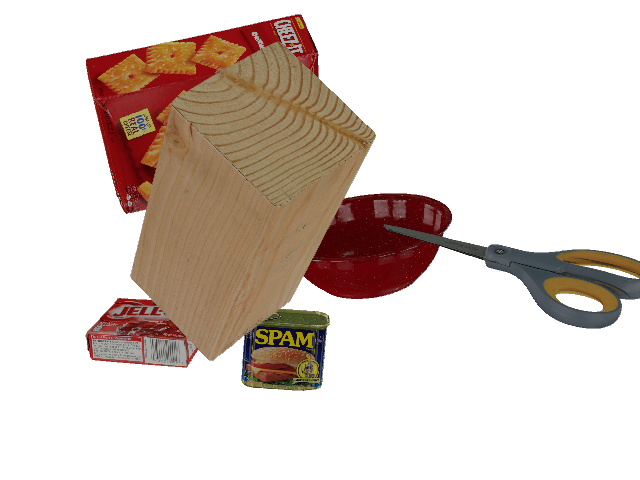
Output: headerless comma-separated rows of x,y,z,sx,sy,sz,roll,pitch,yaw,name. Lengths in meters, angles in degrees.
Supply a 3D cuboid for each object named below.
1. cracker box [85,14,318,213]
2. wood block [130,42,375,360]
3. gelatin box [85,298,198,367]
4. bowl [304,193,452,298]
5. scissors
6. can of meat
-0.109,-0.121,1.057,0.213,0.072,0.164,-13,-39,-9,cracker box
-0.052,-0.018,0.701,0.090,0.091,0.206,-37,-15,-32,wood block
-0.146,0.077,0.916,0.089,0.030,0.073,3,21,11,gelatin box
0.042,0.009,0.972,0.162,0.055,0.162,-9,21,3,bowl
0.130,0.023,0.751,0.202,0.016,0.096,7,30,17,scissors
-0.043,0.129,1.265,0.102,0.084,0.057,4,13,-2,can of meat
